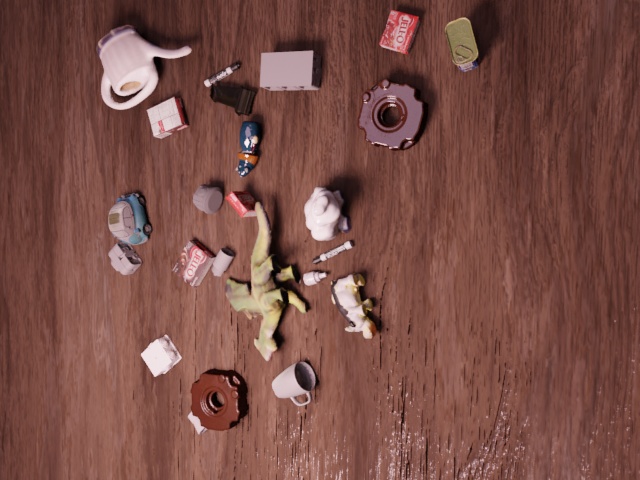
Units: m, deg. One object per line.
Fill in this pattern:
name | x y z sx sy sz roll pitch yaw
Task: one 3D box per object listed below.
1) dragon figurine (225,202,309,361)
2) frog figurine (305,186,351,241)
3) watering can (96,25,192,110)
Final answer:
dragon figurine | -0.177 0.123 1.410 0.240 0.412 0.123 -22 -8 30
frog figurine | 0.004 -0.065 1.290 0.123 0.137 0.160 8 7 23
watering can | -0.535 -0.537 1.524 0.344 0.226 0.104 -30 -9 22
